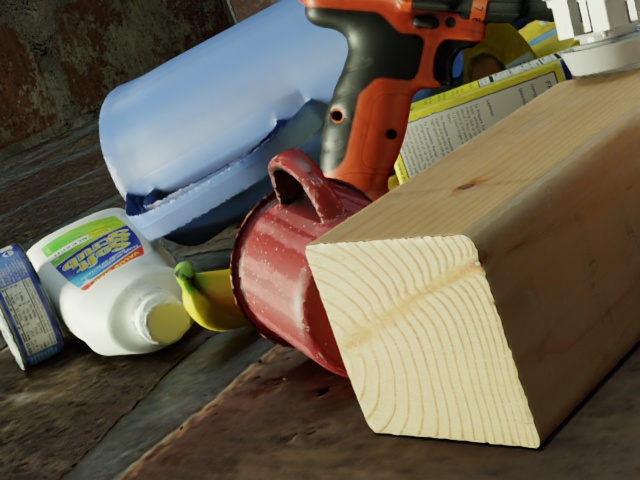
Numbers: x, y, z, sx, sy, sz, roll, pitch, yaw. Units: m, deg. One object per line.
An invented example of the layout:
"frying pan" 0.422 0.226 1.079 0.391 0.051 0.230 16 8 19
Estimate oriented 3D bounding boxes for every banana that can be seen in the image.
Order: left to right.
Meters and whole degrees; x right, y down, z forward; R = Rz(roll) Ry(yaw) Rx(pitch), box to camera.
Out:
"banana" -0.014 0.012 0.660 0.197 0.037 0.070 -26 -19 -40

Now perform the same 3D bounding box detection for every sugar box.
"sugar box" 0.133 -0.060 0.641 0.176 0.093 0.048 -18 13 8

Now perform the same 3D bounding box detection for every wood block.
"wood block" 0.103 -0.003 0.478 0.091 0.090 0.205 -4 22 47

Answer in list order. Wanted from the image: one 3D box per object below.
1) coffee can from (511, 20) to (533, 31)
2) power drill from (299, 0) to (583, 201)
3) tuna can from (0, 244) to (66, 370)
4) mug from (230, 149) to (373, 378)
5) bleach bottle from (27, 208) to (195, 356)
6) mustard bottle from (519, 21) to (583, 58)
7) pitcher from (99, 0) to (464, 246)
"coffee can" 0.168 -0.231 1.133 0.140 0.103 0.103 -7 3 -38
"power drill" 0.066 -0.079 0.593 0.184 0.188 0.057 6 10 5
"tuna can" -0.212 0.047 0.755 0.033 0.086 0.086 -25 14 -20
"mug" 0.008 0.009 0.522 0.093 0.117 0.082 -27 20 -17
"bleach bottle" -0.138 0.031 0.758 0.102 0.068 0.251 -27 17 -20
"mustard bottle" 0.238 -0.179 1.006 0.096 0.058 0.191 -14 14 6
"pitcher" -0.029 -0.092 0.739 0.243 0.149 0.144 -25 -20 29
